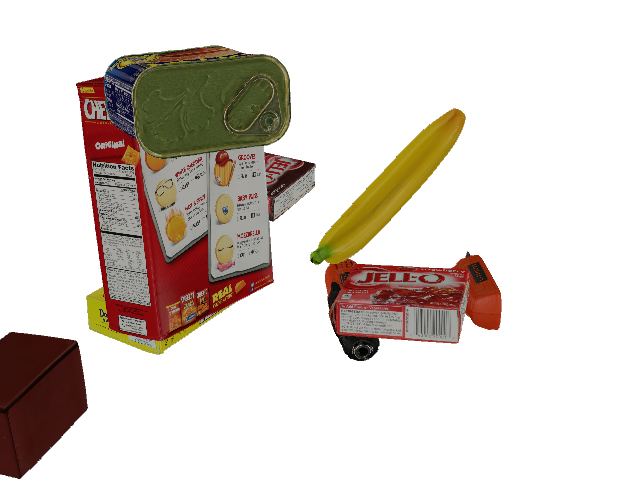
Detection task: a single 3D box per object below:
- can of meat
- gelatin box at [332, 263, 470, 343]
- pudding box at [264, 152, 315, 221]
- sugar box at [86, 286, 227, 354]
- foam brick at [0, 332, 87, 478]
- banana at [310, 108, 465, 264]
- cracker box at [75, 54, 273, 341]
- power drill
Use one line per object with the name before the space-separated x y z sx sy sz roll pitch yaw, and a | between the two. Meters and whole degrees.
can of meat | -0.082 -0.093 0.685 0.102 0.057 0.084 -10 19 -23
gelatin box | 0.059 0.043 0.763 0.089 0.030 0.073 3 20 13
pudding box | -0.070 -0.070 1.327 0.090 0.039 0.113 13 33 23
sugar box | -0.145 0.050 1.093 0.093 0.048 0.175 17 33 27
foam brick | -0.189 0.100 0.662 0.053 0.051 0.078 7 28 21
banana | 0.063 -0.042 0.990 0.037 0.197 0.070 44 -9 -4
cracker box | -0.119 -0.043 0.916 0.072 0.214 0.163 6 20 33
power drill | 0.101 0.070 1.187 0.187 0.057 0.184 -3 28 -5
